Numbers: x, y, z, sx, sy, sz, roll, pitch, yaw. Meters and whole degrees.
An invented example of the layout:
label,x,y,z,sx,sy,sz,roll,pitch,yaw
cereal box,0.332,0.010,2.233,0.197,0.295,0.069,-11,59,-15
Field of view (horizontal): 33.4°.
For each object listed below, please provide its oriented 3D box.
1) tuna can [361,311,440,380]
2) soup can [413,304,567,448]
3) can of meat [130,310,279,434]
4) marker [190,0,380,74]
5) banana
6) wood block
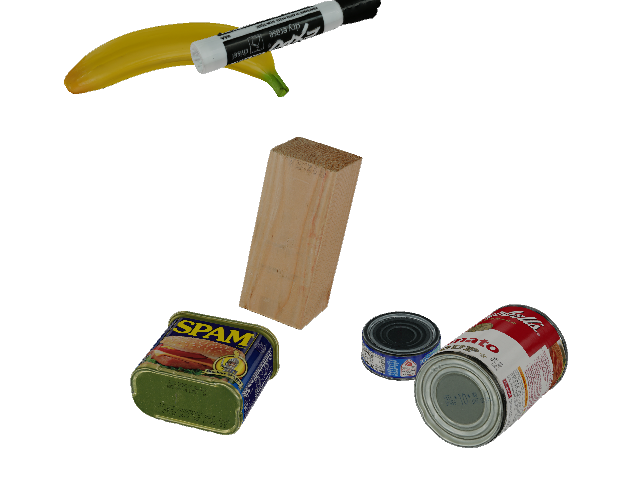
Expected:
label,x,y,z,sx,sy,sz,roll,pitch,yaw
tuna can,0.087,0.112,1.146,0.086,0.034,0.086,-1,29,0
soup can,0.116,0.091,0.722,0.069,0.068,0.102,0,15,36
can of meat,-0.096,0.109,0.884,0.102,0.057,0.083,10,31,15
marker,-0.018,-0.124,0.626,0.121,0.020,0.020,-22,8,-20
banana,-0.128,-0.163,0.953,0.197,0.069,0.037,-1,-33,-4
wood block,-0.025,-0.011,1.306,0.090,0.206,0.090,20,22,16
